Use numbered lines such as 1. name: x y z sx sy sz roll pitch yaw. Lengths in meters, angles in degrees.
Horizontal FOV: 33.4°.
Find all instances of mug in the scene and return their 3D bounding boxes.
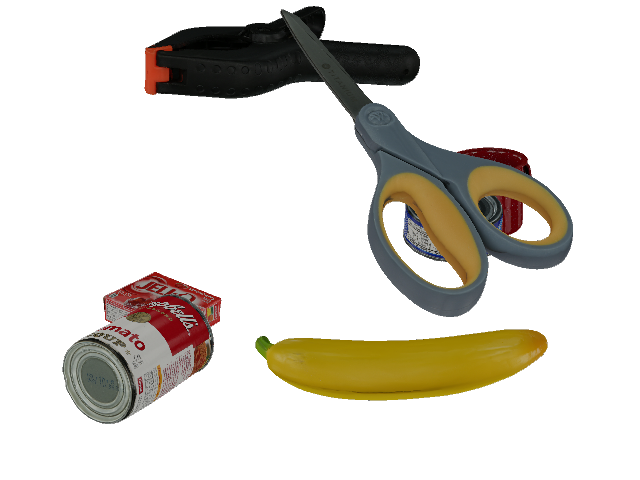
1. mug: 0.198 -0.057 1.221 0.117 0.081 0.093 -22 27 -35

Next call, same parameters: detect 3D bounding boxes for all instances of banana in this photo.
1. banana: 0.049 0.076 0.694 0.198 0.037 0.069 0 29 8

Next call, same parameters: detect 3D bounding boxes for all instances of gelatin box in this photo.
1. gelatin box: -0.152 0.065 1.028 0.089 0.030 0.073 20 29 30

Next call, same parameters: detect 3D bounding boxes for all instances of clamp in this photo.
1. clamp: -0.036 -0.121 0.681 0.171 0.039 0.120 -6 23 -25

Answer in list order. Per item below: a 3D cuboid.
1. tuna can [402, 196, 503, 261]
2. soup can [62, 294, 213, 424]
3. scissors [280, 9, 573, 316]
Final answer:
1. tuna can: 0.115 -0.017 0.929 0.086 0.034 0.086 0 32 0
2. soup can: -0.138 0.089 0.810 0.069 0.068 0.102 0 16 30
3. scissors: 0.046 -0.047 0.483 0.096 0.202 0.016 -4 -43 -13
